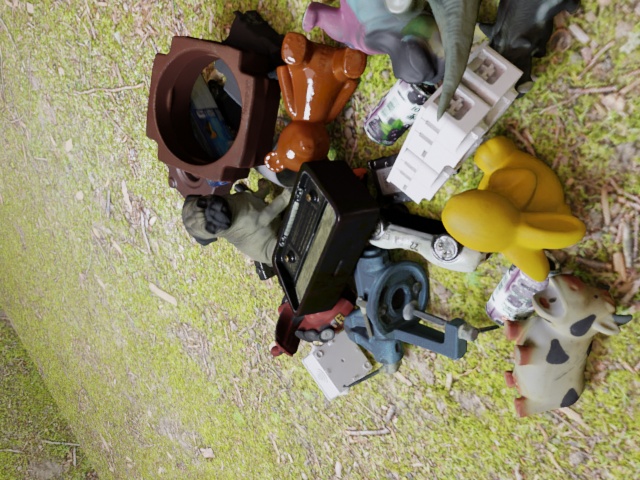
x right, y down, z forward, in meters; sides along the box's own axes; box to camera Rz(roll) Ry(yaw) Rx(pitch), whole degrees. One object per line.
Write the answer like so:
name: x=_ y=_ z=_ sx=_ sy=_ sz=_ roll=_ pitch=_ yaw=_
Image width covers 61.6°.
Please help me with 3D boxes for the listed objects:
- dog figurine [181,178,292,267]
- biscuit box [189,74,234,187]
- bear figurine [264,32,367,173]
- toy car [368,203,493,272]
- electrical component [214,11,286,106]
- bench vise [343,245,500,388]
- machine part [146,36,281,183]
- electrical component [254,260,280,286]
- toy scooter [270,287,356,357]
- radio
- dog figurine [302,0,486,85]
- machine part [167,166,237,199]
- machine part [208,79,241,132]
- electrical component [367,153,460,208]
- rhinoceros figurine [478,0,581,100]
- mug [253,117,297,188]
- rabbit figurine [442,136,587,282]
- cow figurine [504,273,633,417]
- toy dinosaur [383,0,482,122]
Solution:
dog figurine: x=-0.137 y=-0.009 z=0.894 sx=0.121 sy=0.190 sz=0.172 roll=7 pitch=114 yaw=47
biscuit box: x=-0.204 y=-0.195 z=0.950 sx=0.063 sy=0.059 sz=0.202 roll=-32 pitch=83 yaw=46
bear figurine: x=-0.015 y=-0.182 z=0.771 sx=0.120 sy=0.132 sz=0.195 roll=13 pitch=101 yaw=-7
toy car: x=0.142 y=-0.006 z=0.758 sx=0.202 sy=0.073 sz=0.056 roll=18 pitch=119 yaw=36
electrical component: x=-0.111 y=-0.287 z=0.880 sx=0.115 sy=0.058 sz=0.134 roll=46 pitch=132 yaw=20
bench vise: x=0.128 y=0.124 z=0.794 sx=0.241 sy=0.129 sz=0.223 roll=15 pitch=112 yaw=49
machine part: x=-0.167 y=-0.202 z=0.837 sx=0.201 sy=0.087 sz=0.201 roll=20 pitch=107 yaw=24
electrical component: x=-0.094 y=0.048 z=1.005 sx=0.021 sy=0.063 sz=0.094 roll=-10 pitch=102 yaw=45
toy scooter: x=-0.023 y=0.144 z=0.932 sx=0.184 sy=0.135 sz=0.075 roll=-10 pitch=131 yaw=46
radio: x=-0.002 y=-0.002 z=0.813 sx=0.131 sy=0.073 sz=0.229 roll=61 pitch=143 yaw=35
dog figurine: x=0.097 y=-0.283 z=0.664 sx=0.219 sy=0.191 sz=0.108 roll=24 pitch=148 yaw=-2
machine part: x=-0.239 y=-0.148 z=1.059 sx=0.180 sy=0.056 sz=0.179 roll=18 pitch=119 yaw=35
machine part: x=-0.161 y=-0.225 z=0.967 sx=0.139 sy=0.039 sz=0.084 roll=39 pitch=123 yaw=25
electrical component: x=0.131 y=-0.091 z=0.750 sx=0.119 sy=0.048 sz=0.074 roll=-4 pitch=104 yaw=44
rhinoceros figurine: x=0.218 y=-0.237 z=0.559 sx=0.073 sy=0.112 sz=0.190 roll=28 pitch=143 yaw=26
mug: x=-0.076 y=-0.150 z=0.894 sx=0.107 sy=0.081 sz=0.109 roll=24 pitch=125 yaw=43
rabbit figurine: x=0.210 y=-0.025 z=0.621 sx=0.162 sy=0.173 sz=0.121 roll=47 pitch=129 yaw=23
cow figurine: x=0.296 y=0.126 z=0.658 sx=0.127 sy=0.085 sz=0.194 roll=-9 pitch=122 yaw=3
toy dinosaur: x=0.134 y=-0.328 z=0.533 sx=0.131 sy=0.192 sz=0.404 roll=11 pitch=108 yaw=31
